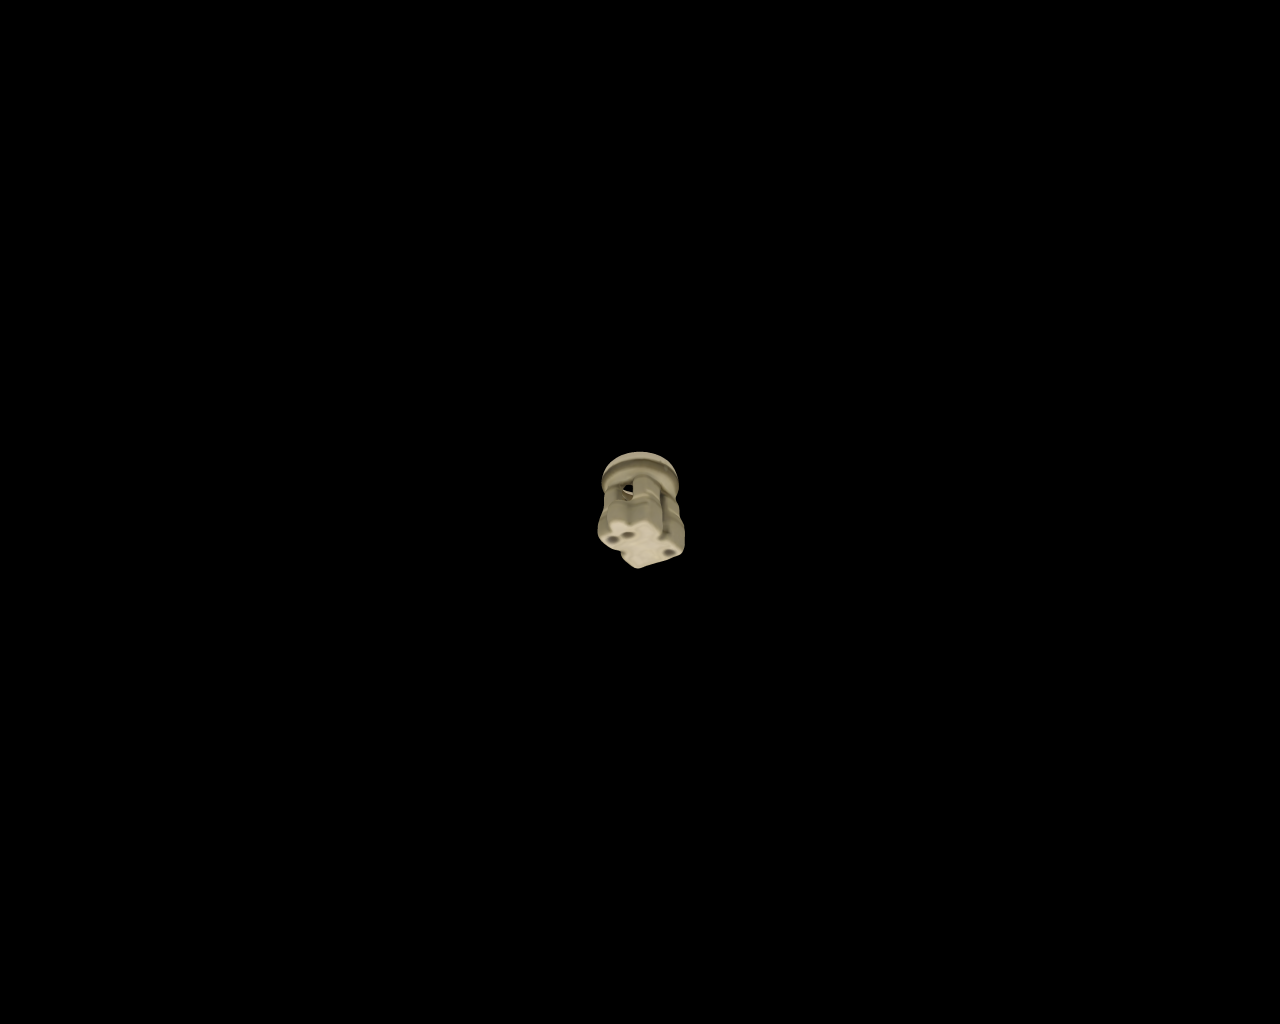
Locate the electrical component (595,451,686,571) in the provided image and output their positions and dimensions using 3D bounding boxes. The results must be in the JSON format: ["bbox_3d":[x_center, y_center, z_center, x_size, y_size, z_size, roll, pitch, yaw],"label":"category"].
[{"bbox_3d":[0.001,-0.003,0.650,0.048,0.055,0.066,-20,-40,25],"label":"electrical component"}]
